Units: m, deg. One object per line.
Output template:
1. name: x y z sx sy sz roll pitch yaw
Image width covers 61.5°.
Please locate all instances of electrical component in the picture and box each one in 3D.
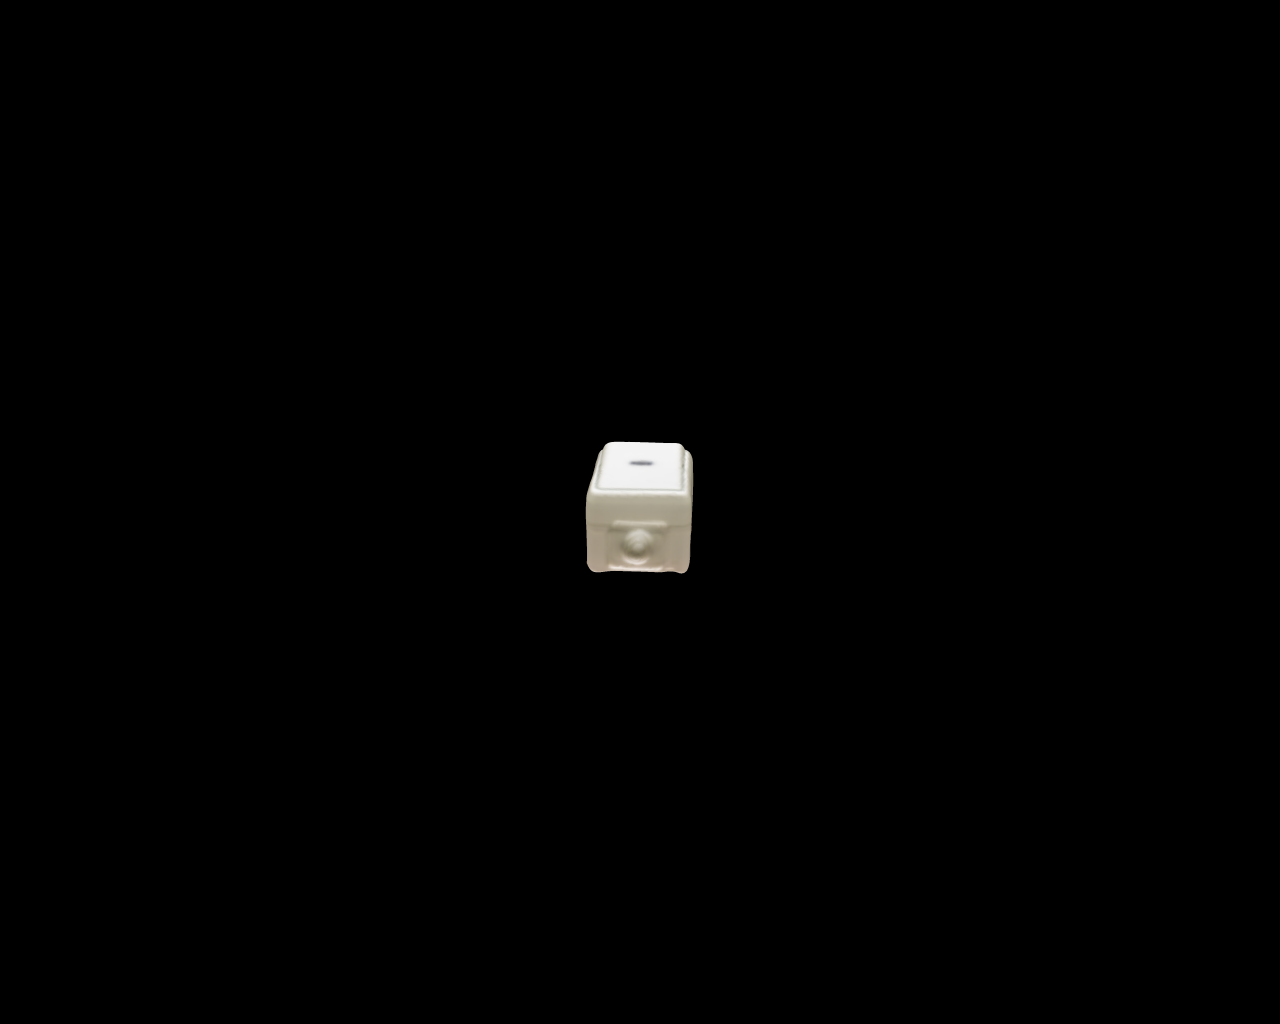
1. electrical component: 0.001 -0.003 0.650 0.062 0.061 0.096 1 24 3
